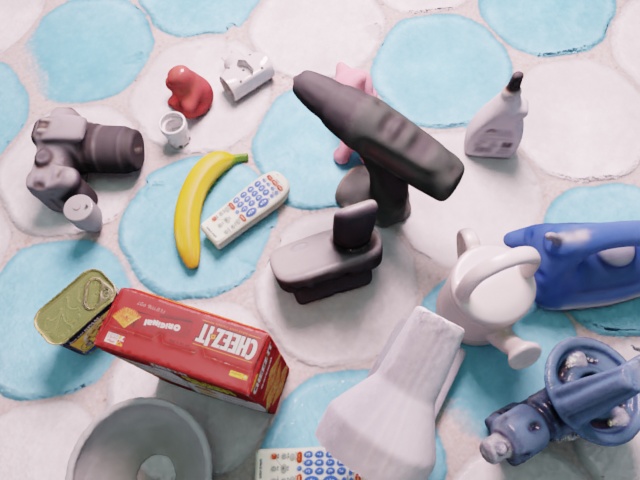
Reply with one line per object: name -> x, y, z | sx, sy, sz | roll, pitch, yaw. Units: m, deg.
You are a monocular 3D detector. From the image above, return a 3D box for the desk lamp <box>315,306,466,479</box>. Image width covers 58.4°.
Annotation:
desk lamp -> 0.089, 0.165, 0.628 | 0.117, 0.213, 0.203 | 27, 71, 12

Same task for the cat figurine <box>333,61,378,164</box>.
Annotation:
cat figurine -> 0.051, -0.188, 0.824 | 0.067, 0.118, 0.128 | -2, 68, 1

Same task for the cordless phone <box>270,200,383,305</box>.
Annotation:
cordless phone -> 0.007, 0.003, 0.712 | 0.147, 0.185, 0.094 | -21, 68, -6

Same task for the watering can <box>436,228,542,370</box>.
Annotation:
watering can -> 0.206, 0.063, 0.676 | 0.101, 0.194, 0.172 | -37, 71, -12

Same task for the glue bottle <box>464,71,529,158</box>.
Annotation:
glue bottle -> 0.249, -0.171, 0.781 | 0.078, 0.173, 0.037 | 6, 68, 5

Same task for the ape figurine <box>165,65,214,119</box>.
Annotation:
ape figurine -> -0.203, -0.230, 0.863 | 0.076, 0.092, 0.078 | -12, 68, -3

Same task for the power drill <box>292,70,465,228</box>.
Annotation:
power drill -> 0.068, -0.104, 0.741 | 0.229, 0.208, 0.076 | 29, 72, 13

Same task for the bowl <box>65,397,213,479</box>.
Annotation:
bowl -> -0.201, 0.272, 0.668 | 0.167, 0.075, 0.167 | -1, 68, 2

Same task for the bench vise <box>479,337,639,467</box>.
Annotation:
bench vise -> 0.279, 0.184, 0.610 | 0.121, 0.220, 0.208 | 41, 75, 17

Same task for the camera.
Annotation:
camera -> -0.331, -0.121, 0.818 | 0.136, 0.101, 0.143 | 2, 68, 3

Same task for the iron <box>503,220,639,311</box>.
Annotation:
iron -> 0.376, 0.010, 0.721 | 0.258, 0.141, 0.118 | -6, 68, -1
